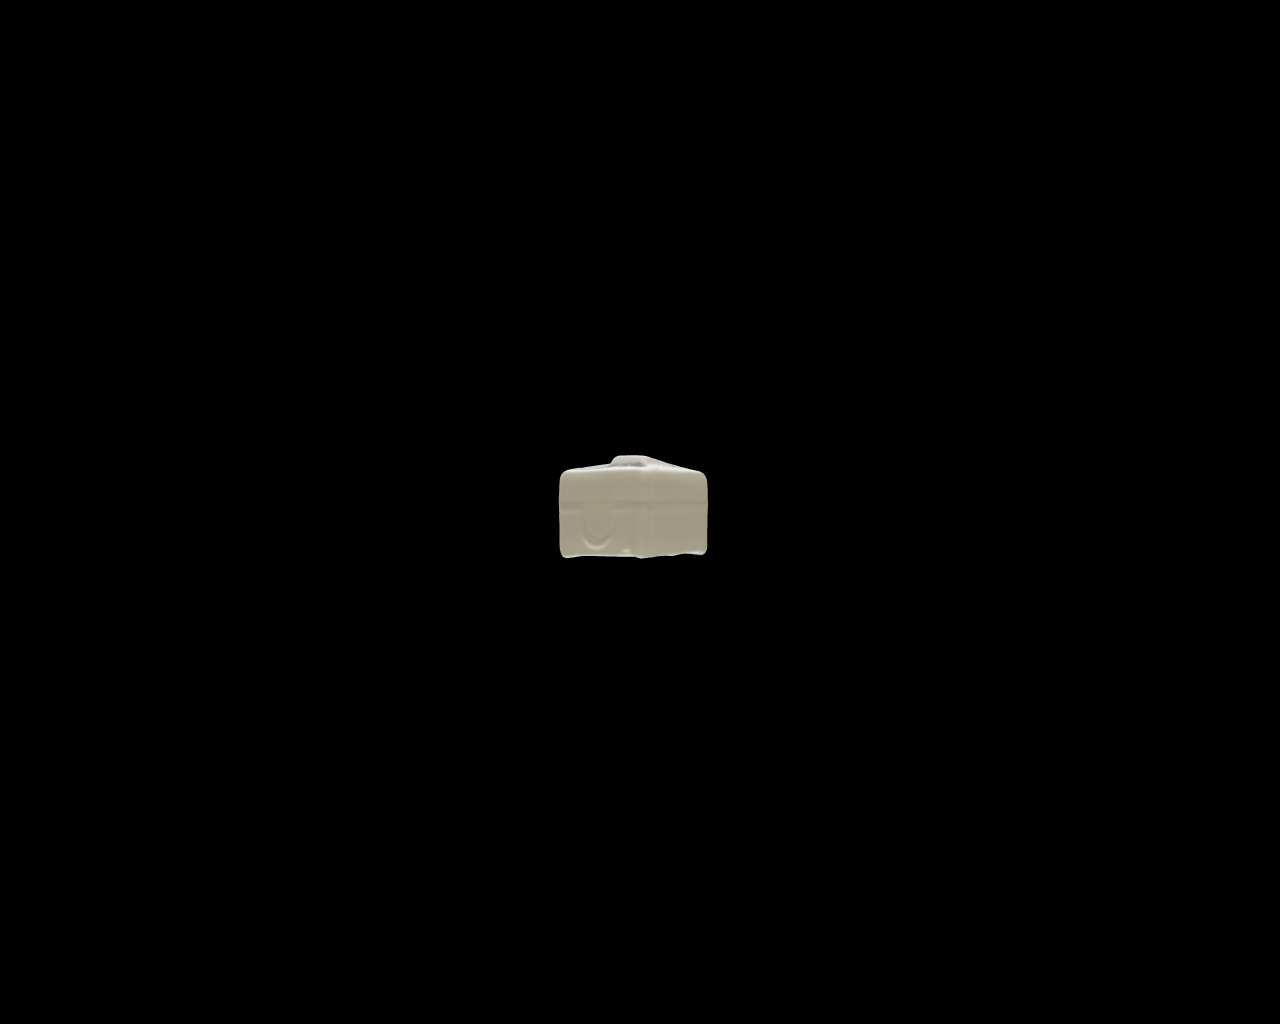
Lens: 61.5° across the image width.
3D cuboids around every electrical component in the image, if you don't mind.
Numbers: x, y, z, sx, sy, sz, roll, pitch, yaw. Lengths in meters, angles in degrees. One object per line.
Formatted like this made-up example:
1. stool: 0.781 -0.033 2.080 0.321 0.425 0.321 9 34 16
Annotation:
1. electrical component: 0.001 -0.003 0.650 0.062 0.061 0.096 0 0 32
